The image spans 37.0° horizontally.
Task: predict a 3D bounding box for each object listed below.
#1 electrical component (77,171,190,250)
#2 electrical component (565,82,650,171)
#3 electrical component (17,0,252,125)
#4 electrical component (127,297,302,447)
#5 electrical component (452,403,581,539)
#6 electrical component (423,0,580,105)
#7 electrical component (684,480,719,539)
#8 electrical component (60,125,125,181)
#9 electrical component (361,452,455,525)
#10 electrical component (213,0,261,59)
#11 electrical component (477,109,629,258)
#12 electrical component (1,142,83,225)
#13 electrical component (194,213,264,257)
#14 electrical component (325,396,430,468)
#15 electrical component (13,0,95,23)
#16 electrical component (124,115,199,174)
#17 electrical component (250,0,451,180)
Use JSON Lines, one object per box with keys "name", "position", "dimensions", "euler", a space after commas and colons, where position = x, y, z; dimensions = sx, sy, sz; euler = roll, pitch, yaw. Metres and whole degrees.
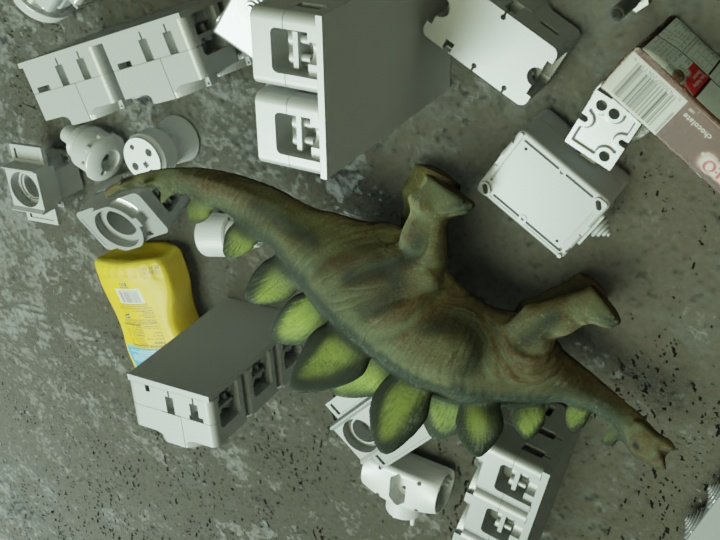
{"name": "electrical component", "position": [-0.214, -0.057, 1.005], "dimensions": [0.089, 0.055, 0.050], "euler": [-13, 126, 37]}
{"name": "electrical component", "position": [0.175, -0.105, 0.737], "dimensions": [0.048, 0.055, 0.066], "euler": [36, 130, 10]}
{"name": "electrical component", "position": [-0.173, -0.175, 0.885], "dimensions": [0.186, 0.105, 0.060], "euler": [-6, 113, 35]}
{"name": "electrical component", "position": [-0.126, 0.093, 0.982], "dimensions": [0.089, 0.150, 0.061], "euler": [12, 121, 27]}
{"name": "electrical component", "position": [0.130, 0.187, 0.913], "dimensions": [0.062, 0.089, 0.150], "euler": [24, 127, 19]}
{"name": "electrical component", "position": [0.100, -0.166, 0.748], "dimensions": [0.089, 0.056, 0.050], "euler": [38, 130, 8]}
{"name": "electrical component", "position": [0.308, 0.212, 0.841], "dimensions": [0.100, 0.048, 0.099], "euler": [31, 129, 14]}
{"name": "electrical component", "position": [-0.256, -0.116, 1.015], "dimensions": [0.062, 0.048, 0.048], "euler": [32, 130, 25]}
{"name": "electrical component", "position": [0.044, 0.207, 1.010], "dimensions": [0.077, 0.043, 0.079], "euler": [18, 125, 23]}
{"name": "electrical component", "position": [-0.058, -0.210, 0.798], "dimensions": [0.048, 0.099, 0.099], "euler": [35, 131, -6]}
{"name": "electrical component", "position": [0.146, -0.060, 0.777], "dimensions": [0.096, 0.061, 0.061], "euler": [41, 130, 6]}
{"name": "electrical component", "position": [-0.307, -0.089, 1.049], "dimensions": [0.042, 0.064, 0.081], "euler": [10, 121, 27]}
{"name": "electrical component", "position": [-0.113, -0.032, 0.974], "dimensions": [0.078, 0.040, 0.040], "euler": [1, 117, 32]}
{"name": "electrical component", "position": [0.037, 0.114, 0.948], "dimensions": [0.078, 0.063, 0.121], "euler": [48, 131, -1]}
{"name": "electrical component", "position": [-0.268, -0.252, 0.933], "dimensions": [0.078, 0.058, 0.057], "euler": [48, 128, -1]}
{"name": "electrical component", "position": [-0.177, -0.108, 0.960], "dimensions": [0.045, 0.055, 0.045], "euler": [16, 124, 25]}
{"name": "electrical component", "position": [-0.003, -0.150, 0.738], "dimensions": [0.060, 0.186, 0.105], "euler": [15, 123, 25]}
